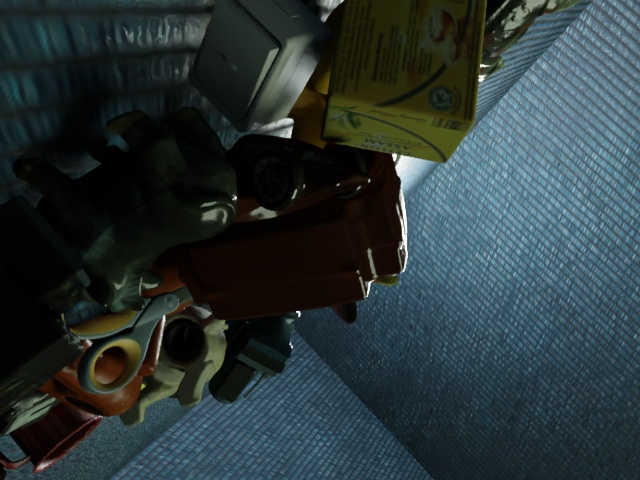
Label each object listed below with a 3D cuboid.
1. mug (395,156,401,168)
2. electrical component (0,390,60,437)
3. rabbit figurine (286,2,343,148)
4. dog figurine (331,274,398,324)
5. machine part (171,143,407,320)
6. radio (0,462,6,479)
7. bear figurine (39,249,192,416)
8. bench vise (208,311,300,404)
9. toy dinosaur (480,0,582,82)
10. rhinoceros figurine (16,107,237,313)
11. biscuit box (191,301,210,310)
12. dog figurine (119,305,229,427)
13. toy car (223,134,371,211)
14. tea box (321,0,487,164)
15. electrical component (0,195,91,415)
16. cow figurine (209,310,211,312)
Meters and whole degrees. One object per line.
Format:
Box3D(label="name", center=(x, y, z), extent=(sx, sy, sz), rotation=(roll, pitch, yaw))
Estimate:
Box3D(label="mug", center=(0.063, -0.140, 0.733), extent=(0.081, 0.110, 0.107), rotation=(-21, 143, -59))
Box3D(label="electrical component", center=(-0.315, 0.167, 0.593), extent=(0.075, 0.048, 0.119), rotation=(-48, 172, 27))
Box3D(label="rabbit figurine", center=(0.027, -0.141, 0.508), extent=(0.162, 0.121, 0.173), rotation=(-39, -170, -14))
Box3D(label="dog figurine", center=(-0.001, -0.002, 0.688), extent=(0.108, 0.219, 0.191), rotation=(-41, 172, 3))
Box3D(label="machine part", center=(-0.024, -0.022, 0.504), extent=(0.202, 0.087, 0.201), rotation=(-11, -153, 14))
Box3D(label="radio", center=(-0.383, 0.229, 0.479), extent=(0.131, 0.073, 0.229), rotation=(-40, 172, -27))
Box3D(label="bear figurine", center=(-0.191, 0.064, 0.526), extent=(0.131, 0.120, 0.196), rotation=(55, 46, -42))
Box3D(label="bench vise", center=(-0.092, 0.125, 0.820), extent=(0.241, 0.129, 0.223), rotation=(-84, -164, -63))
Box3D(label="toy dinosaur", center=(0.222, -0.291, 0.718), extent=(0.192, 0.131, 0.404), rotation=(-24, 167, -31))
Box3D(label="rhinoceros figurine", center=(-0.132, -0.009, 0.351), extent=(0.190, 0.112, 0.073), rotation=(-26, -174, 26))
Box3D(label="biscuit box", center=(-0.151, 0.052, 0.783), extent=(0.203, 0.059, 0.062), rotation=(-38, 170, -36))
Box3D(label="dog figurine", center=(-0.165, 0.140, 0.686), extent=(0.172, 0.121, 0.190), rotation=(-21, 172, 10))
Box3D(label="toy car", center=(-0.058, -0.050, 0.394), extent=(0.202, 0.053, 0.089), rotation=(2, -172, 39))
Box3D(label="tea box", center=(0.062, -0.150, 0.382), extent=(0.068, 0.098, 0.169), rotation=(104, -2, -76))
Box3D(label="electrical component", center=(-0.195, 0.038, 0.280), extent=(0.134, 0.115, 0.058), rotation=(-41, 176, -22))
Box3D(label="cow figurine", center=(-0.192, 0.132, 0.864), extent=(0.098, 0.068, 0.167), rotation=(-36, 149, -61))
